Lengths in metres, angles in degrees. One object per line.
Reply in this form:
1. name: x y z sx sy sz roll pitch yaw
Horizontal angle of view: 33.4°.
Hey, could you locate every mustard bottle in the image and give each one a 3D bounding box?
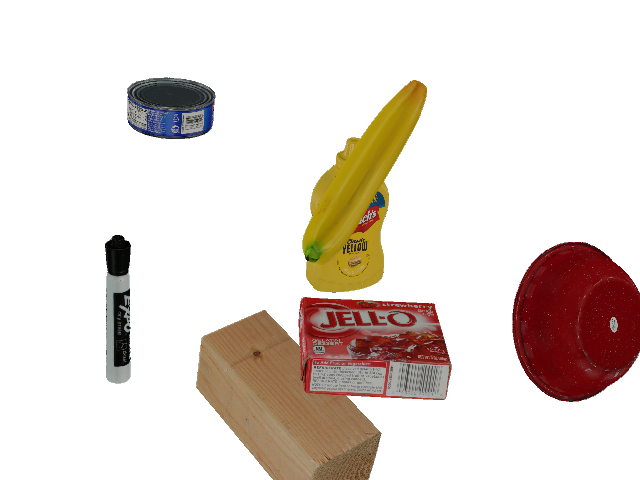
1. mustard bottle: 0.035 -0.033 1.291 0.096 0.192 0.058 -7 29 -19

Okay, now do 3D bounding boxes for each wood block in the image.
1. wood block: -0.039 0.183 1.156 0.090 0.090 0.206 -22 50 -32

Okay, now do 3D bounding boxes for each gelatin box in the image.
1. gelatin box: 0.031 0.065 0.662 0.089 0.030 0.073 4 26 -4

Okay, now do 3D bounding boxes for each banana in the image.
1. banana: 0.034 -0.048 0.899 0.037 0.197 0.070 36 -24 -12

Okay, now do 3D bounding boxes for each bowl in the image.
1. bowl: 0.268 0.081 1.052 0.161 0.162 0.055 0 -1 -30

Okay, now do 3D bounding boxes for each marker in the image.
1. marker: -0.153 0.052 0.807 0.020 0.121 0.020 4 25 -2

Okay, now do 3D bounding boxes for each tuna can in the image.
1. tuna can: -0.147 -0.130 1.047 0.086 0.034 0.086 5 27 -3
